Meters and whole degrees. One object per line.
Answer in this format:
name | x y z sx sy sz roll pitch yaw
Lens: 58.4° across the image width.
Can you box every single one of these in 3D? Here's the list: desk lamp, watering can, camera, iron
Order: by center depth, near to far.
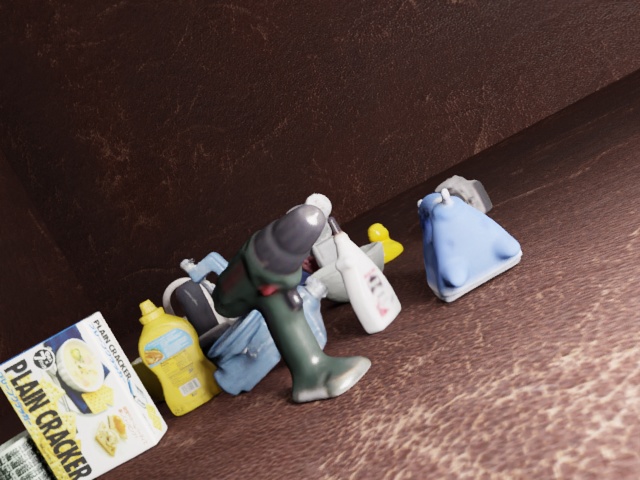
iron | 0.180 -0.008 0.819 0.118 0.141 0.258 -29 4 -1
watering can | -0.256 0.170 1.194 0.101 0.194 0.172 -31 5 -27
camera | 0.271 -0.070 1.233 0.142 0.101 0.137 -24 6 46
desk lamp | 0.012 0.005 1.278 0.118 0.213 0.203 -31 5 -22

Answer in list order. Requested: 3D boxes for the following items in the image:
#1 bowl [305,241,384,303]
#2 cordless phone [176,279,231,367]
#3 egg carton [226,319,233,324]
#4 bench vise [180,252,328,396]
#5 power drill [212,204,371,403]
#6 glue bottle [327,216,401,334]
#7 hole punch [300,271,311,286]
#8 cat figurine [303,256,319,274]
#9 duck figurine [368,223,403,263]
bowl | 0.059 0.073 1.100 0.167 0.075 0.167 -29 4 3
cordless phone | -0.238 0.177 1.059 0.094 0.185 0.148 -24 6 44
egg carton | -0.170 0.175 1.419 0.150 0.069 0.107 -29 4 -2
bench vise | -0.101 0.098 0.871 0.208 0.220 0.121 -30 5 -18
power drill | -0.031 0.082 0.680 0.229 0.208 0.076 -25 6 44
glue bottle | 0.053 0.044 0.820 0.037 0.173 0.078 -26 6 35
hole punch | -0.061 0.112 1.313 0.109 0.091 0.101 -31 5 -30
cat figurine | 0.002 0.051 1.441 0.128 0.118 0.067 -32 6 -35
duck figurine | 0.138 0.005 1.308 0.077 0.086 0.105 -26 5 28
